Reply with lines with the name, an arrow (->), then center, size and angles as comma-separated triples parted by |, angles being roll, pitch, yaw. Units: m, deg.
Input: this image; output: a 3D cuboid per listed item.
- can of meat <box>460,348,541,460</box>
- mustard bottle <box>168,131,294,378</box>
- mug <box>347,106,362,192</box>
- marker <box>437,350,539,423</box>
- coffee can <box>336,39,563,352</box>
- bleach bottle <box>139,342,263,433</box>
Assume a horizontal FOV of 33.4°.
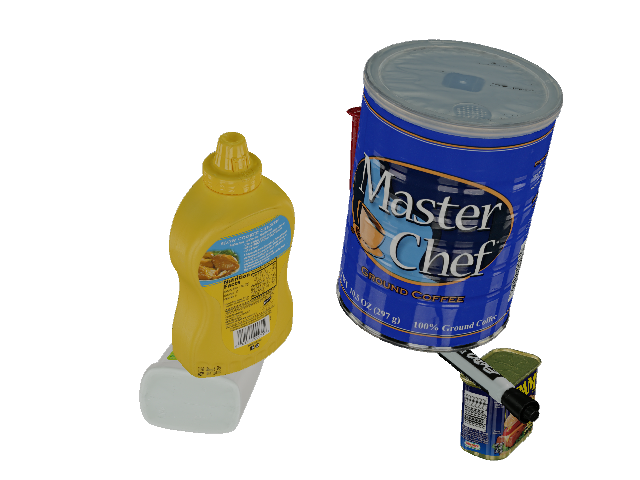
can of meat -> 0.186, 0.170, 1.110 | 0.058, 0.084, 0.101 | 12, 20, 33
mustard bottle -> -0.063, 0.007, 0.773 | 0.096, 0.192, 0.058 | -22, 45, -29
mug -> 0.081, -0.078, 0.992 | 0.117, 0.081, 0.093 | 2, 14, -2
marker -> 0.120, 0.100, 0.794 | 0.020, 0.020, 0.121 | 0, 23, -32
coffee can -> 0.066, -0.025, 0.584 | 0.102, 0.140, 0.103 | 5, 33, -3
bleach bottle -> -0.108, 0.112, 1.120 | 0.102, 0.068, 0.250 | 7, 20, 4
